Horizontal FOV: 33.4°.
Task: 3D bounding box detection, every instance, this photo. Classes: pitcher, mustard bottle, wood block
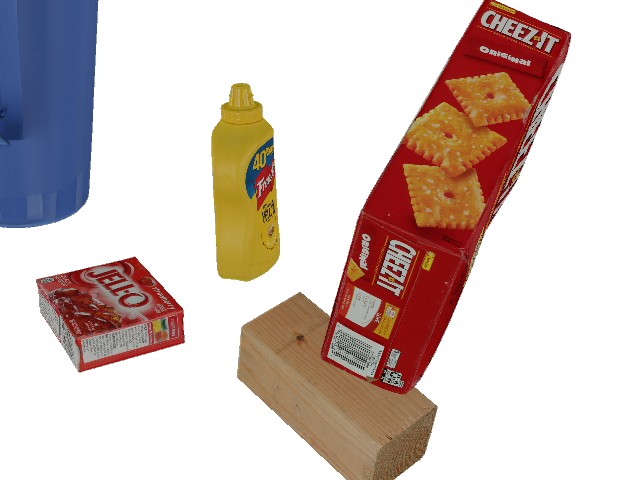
[{"bbox_3d":[-0.230,-0.132,0.790,0.145,0.243,0.148,26,33,35],"label":"pitcher"},{"bbox_3d":[-0.076,-0.063,1.069,0.058,0.192,0.096,7,25,19],"label":"mustard bottle"},{"bbox_3d":[0.014,0.160,1.134,0.090,0.090,0.206,-29,54,-33],"label":"wood block"}]

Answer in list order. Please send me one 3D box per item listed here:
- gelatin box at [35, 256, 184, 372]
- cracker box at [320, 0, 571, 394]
[{"bbox_3d":[-0.140,0.046,0.709,0.073,0.030,0.089,-13,30,-26],"label":"gelatin box"},{"bbox_3d":[0.083,-0.027,0.699,0.072,0.213,0.164,25,-37,9],"label":"cracker box"}]
